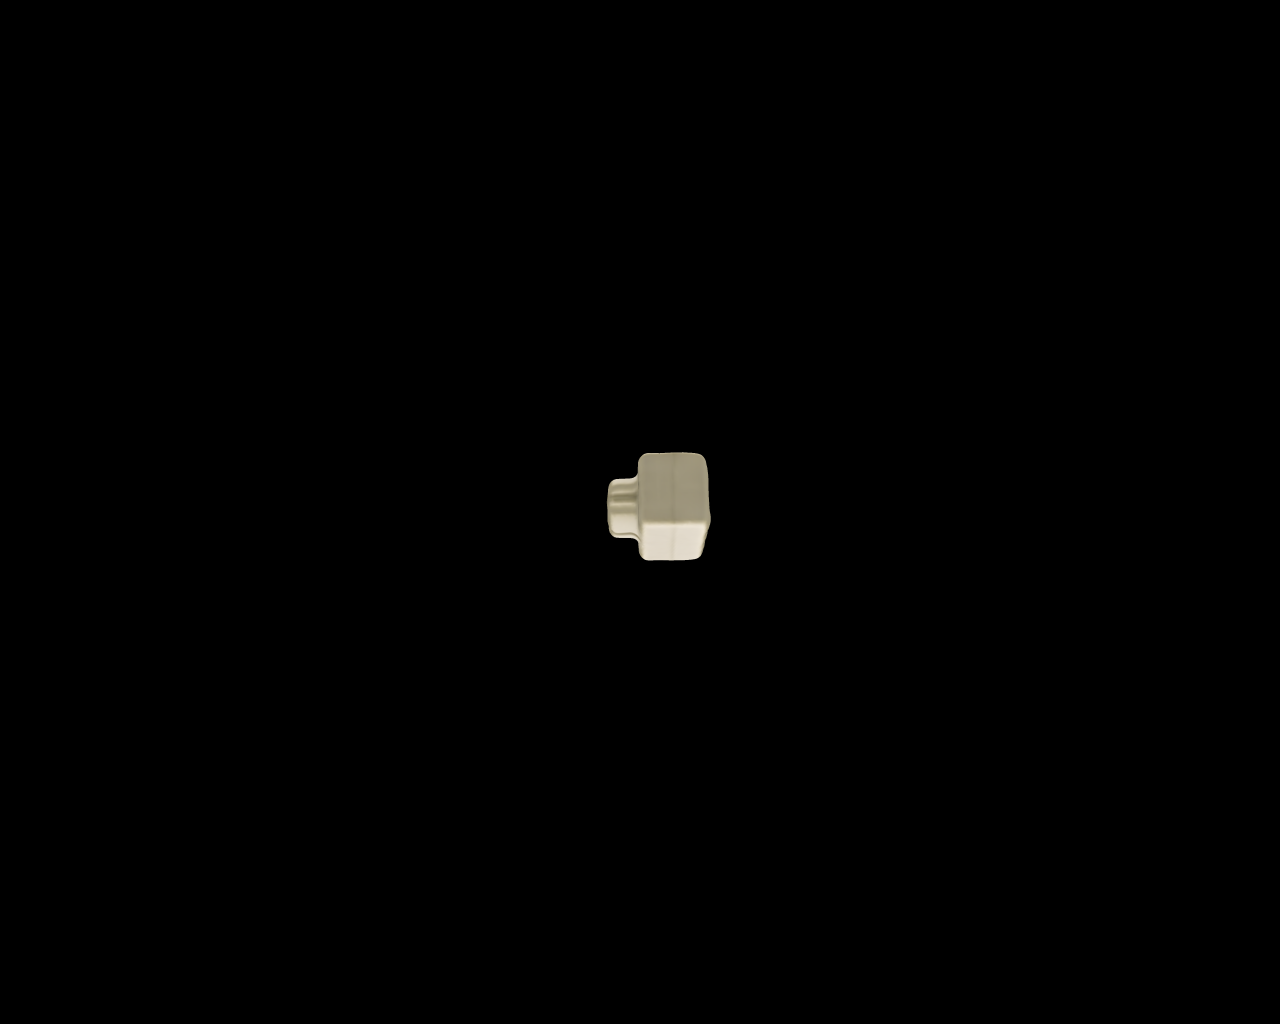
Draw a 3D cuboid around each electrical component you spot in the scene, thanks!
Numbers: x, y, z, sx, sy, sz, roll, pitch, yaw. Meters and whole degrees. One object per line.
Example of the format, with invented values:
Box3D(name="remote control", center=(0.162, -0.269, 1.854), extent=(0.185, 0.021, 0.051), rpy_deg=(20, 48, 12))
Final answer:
Box3D(name="electrical component", center=(0.001, -0.003, 0.650), extent=(0.077, 0.047, 0.065), rpy_deg=(0, -21, 0))
